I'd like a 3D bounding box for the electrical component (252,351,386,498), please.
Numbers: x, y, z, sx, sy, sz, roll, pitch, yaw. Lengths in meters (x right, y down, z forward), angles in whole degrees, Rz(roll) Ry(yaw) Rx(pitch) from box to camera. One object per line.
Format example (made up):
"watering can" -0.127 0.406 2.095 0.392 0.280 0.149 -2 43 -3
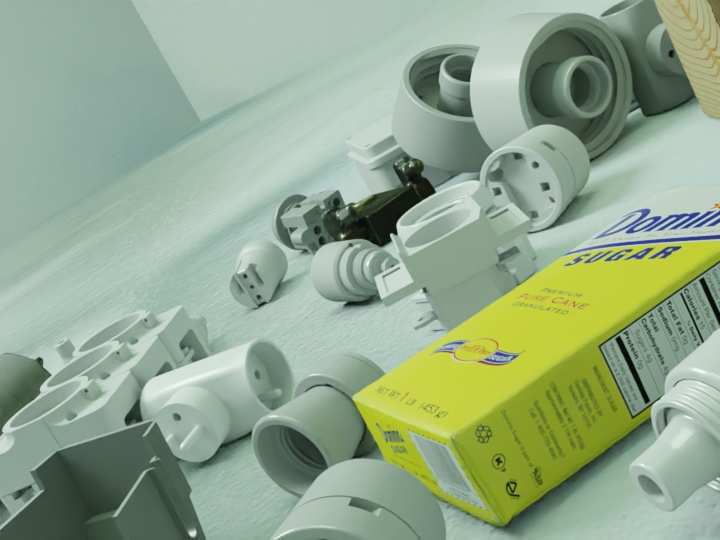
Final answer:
"electrical component" -0.014 0.068 0.476 0.045 0.045 0.055 -17 18 41

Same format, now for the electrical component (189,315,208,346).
"electrical component" -0.126 0.049 0.779 0.035 0.035 0.061 -24 13 19

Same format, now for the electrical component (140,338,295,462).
"electrical component" -0.085 0.077 0.582 0.077 0.043 0.079 -21 16 28

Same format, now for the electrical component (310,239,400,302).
"electrical component" 0.000 0.000 0.693 0.040 0.040 0.078 -37 16 -28

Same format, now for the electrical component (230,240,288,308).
"electrical component" -0.080 0.004 0.842 0.040 0.040 0.046 -24 21 19

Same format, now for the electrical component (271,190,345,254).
"electrical component" -0.043 -0.041 0.912 0.066 0.048 0.055 -38 24 -32

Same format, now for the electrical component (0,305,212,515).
"electrical component" -0.155 0.084 0.658 0.089 0.061 0.150 -25 15 16

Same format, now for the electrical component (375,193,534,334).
"electrical component" 0.051 0.003 0.536 0.081 0.063 0.042 -29 16 4

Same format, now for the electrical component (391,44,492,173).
"electrical component" 0.081 -0.135 0.848 0.108 0.060 0.108 2 47 -2

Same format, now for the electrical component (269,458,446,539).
"electrical component" -0.001 0.093 0.344 0.055 0.055 0.047 -23 12 23

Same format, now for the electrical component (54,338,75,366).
"electrical component" -0.195 0.076 0.761 0.035 0.061 0.035 -27 14 8

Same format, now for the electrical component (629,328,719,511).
"electrical component" 0.107 0.046 0.319 0.062 0.043 0.043 -35 15 -19

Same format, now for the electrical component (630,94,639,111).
"electrical component" 0.169 -0.142 0.817 0.096 0.061 0.061 -28 14 5

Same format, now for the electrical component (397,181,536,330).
"electrical component" 0.056 -0.012 0.593 0.078 0.057 0.058 -38 17 -33

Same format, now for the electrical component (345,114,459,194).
"electrical component" 0.038 -0.102 0.942 0.078 0.057 0.113 -30 14 -3

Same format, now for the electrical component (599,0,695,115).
"electrical component" 0.210 -0.151 0.738 0.043 0.077 0.079 -33 15 -14

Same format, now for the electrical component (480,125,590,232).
"electrical component" 0.109 -0.058 0.658 0.055 0.055 0.047 -16 16 43

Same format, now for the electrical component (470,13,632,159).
"electrical component" 0.136 -0.123 0.730 0.108 0.108 0.060 -35 21 -22
